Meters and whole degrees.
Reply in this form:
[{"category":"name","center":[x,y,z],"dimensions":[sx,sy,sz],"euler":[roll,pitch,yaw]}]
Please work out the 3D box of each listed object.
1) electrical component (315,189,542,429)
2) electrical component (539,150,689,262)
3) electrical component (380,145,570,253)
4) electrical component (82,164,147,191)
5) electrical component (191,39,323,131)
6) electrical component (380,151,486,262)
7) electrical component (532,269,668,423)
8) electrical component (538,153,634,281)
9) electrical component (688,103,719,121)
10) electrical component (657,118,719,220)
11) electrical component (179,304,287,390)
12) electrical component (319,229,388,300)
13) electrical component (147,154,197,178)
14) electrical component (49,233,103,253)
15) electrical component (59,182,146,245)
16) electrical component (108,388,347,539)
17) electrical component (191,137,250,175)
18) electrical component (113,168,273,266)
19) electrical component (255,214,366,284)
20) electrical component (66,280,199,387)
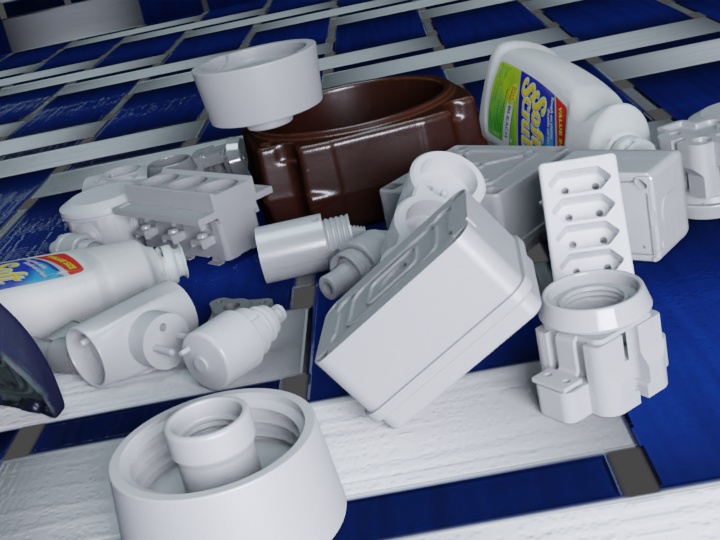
[{"category":"electrical component","center":[0.037,0.021,0.575],"dimensions":[0.113,0.057,0.078],"euler":[-42,13,18]},{"category":"electrical component","center":[0.170,-0.047,0.737],"dimensions":[0.096,0.061,0.061],"euler":[5,27,39]},{"category":"electrical component","center":[0.090,-0.052,0.802],"dimensions":[0.109,0.056,0.109],"euler":[6,27,40]},{"category":"electrical component","center":[-0.227,-0.084,1.081],"dimensions":[0.077,0.044,0.079],"euler":[-7,21,14]},{"category":"electrical component","center":[-0.083,-0.153,0.917],"dimensions":[0.108,0.060,0.108],"euler":[-11,21,4]},{"category":"electrical component","center":[0.039,-0.007,0.700],"dimensions":[0.052,0.073,0.138],"euler":[19,49,0]},{"category":"electrical component","center":[0.124,0.036,0.557],"dimensions":[0.078,0.057,0.058],"euler":[-25,24,-29]},{"category":"electrical component","center":[0.143,-0.019,0.678],"dimensions":[0.047,0.083,0.075],"euler":[-8,-17,11]},{"category":"electrical component","center":[0.291,-0.097,0.814],"dimensions":[0.080,0.051,0.080],"euler":[-11,21,4]},{"category":"electrical component","center":[0.247,-0.071,0.763],"dimensions":[0.058,0.057,0.078],"euler":[-20,22,-19]},{"category":"electrical component","center":[-0.075,0.043,0.672],"dimensions":[0.040,0.040,0.078],"euler":[5,27,38]},{"category":"electrical component","center":[0.000,0.000,0.738],"dimensions":[0.062,0.043,0.043],"euler":[-29,27,-35]},{"category":"electrical component","center":[-0.173,-0.077,1.017],"dimensions":[0.048,0.055,0.066],"euler":[-20,22,-18]},{"category":"electrical component","center":[-0.234,-0.013,0.917],"dimensions":[0.061,0.035,0.035],"euler":[4,26,32]},{"category":"electrical component","center":[-0.226,-0.046,0.972],"dimensions":[0.080,0.051,0.080],"euler":[-11,21,4]},{"category":"electrical component","center":[-0.065,0.095,0.505],"dimensions":[0.108,0.060,0.108],"euler":[-11,21,4]},{"category":"electrical component","center":[-0.140,-0.107,1.092],"dimensions":[0.055,0.048,0.066],"euler":[-16,19,14]},{"category":"electrical component","center":[-0.139,-0.046,0.908],"dimensions":[0.121,0.063,0.079],"euler":[9,30,44]},{"category":"electrical component","center":[-0.035,-0.019,0.808],"dimensions":[0.081,0.043,0.043],"euler":[-12,21,0]},{"category":"electrical component","center":[-0.137,0.044,0.700],"dimensions":[0.079,0.044,0.077],"euler":[9,29,44]}]
